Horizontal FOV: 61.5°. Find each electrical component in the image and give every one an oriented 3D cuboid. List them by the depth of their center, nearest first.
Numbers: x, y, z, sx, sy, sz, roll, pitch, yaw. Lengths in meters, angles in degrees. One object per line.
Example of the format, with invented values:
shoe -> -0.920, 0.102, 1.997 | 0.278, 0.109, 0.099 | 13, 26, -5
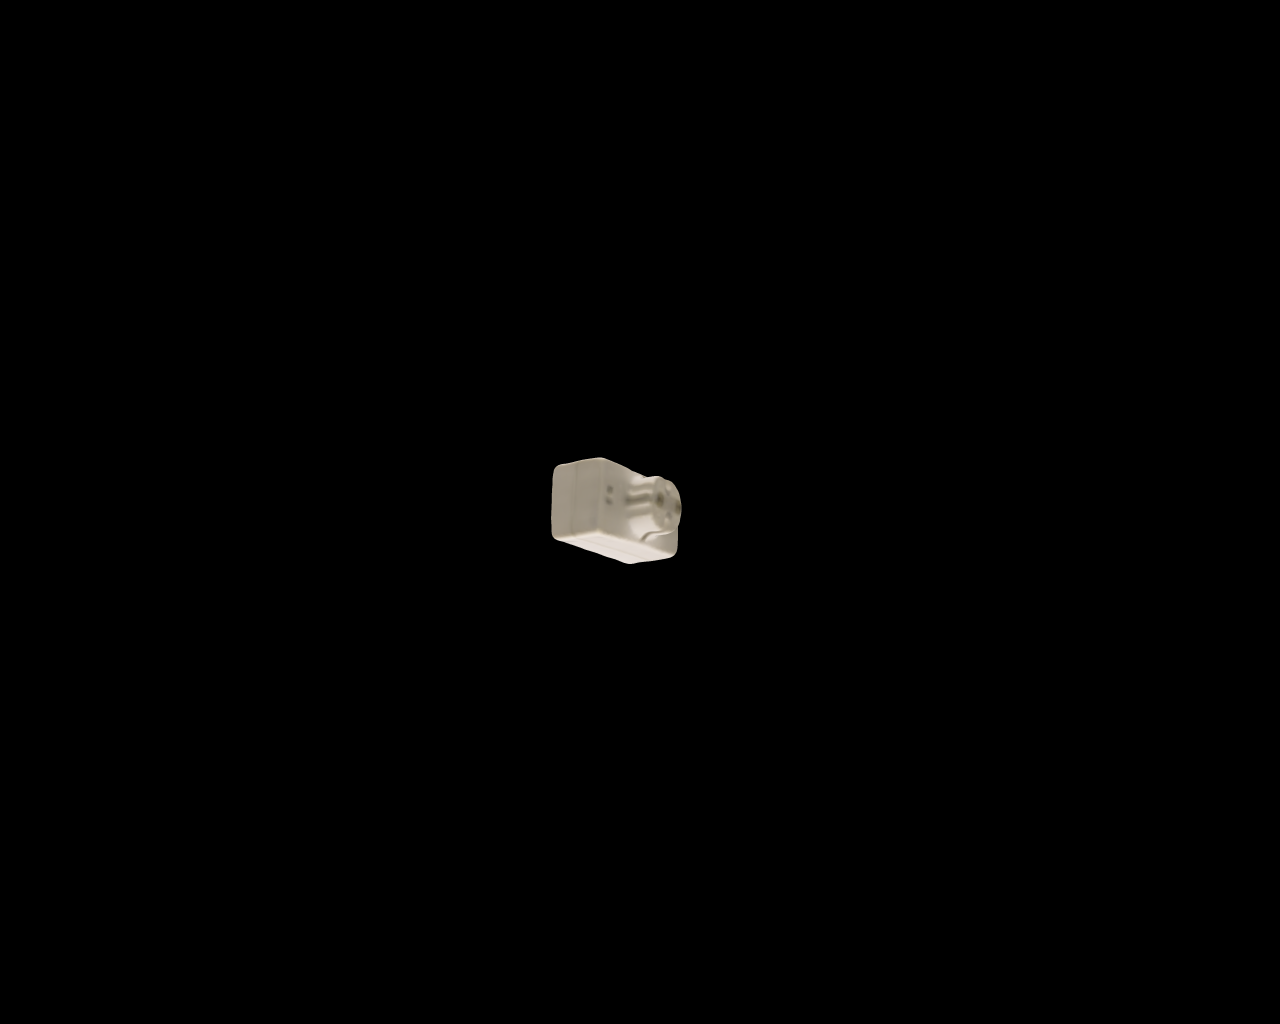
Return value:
electrical component -> 0.001, -0.003, 0.650 | 0.075, 0.047, 0.083 | -11, -19, 34
